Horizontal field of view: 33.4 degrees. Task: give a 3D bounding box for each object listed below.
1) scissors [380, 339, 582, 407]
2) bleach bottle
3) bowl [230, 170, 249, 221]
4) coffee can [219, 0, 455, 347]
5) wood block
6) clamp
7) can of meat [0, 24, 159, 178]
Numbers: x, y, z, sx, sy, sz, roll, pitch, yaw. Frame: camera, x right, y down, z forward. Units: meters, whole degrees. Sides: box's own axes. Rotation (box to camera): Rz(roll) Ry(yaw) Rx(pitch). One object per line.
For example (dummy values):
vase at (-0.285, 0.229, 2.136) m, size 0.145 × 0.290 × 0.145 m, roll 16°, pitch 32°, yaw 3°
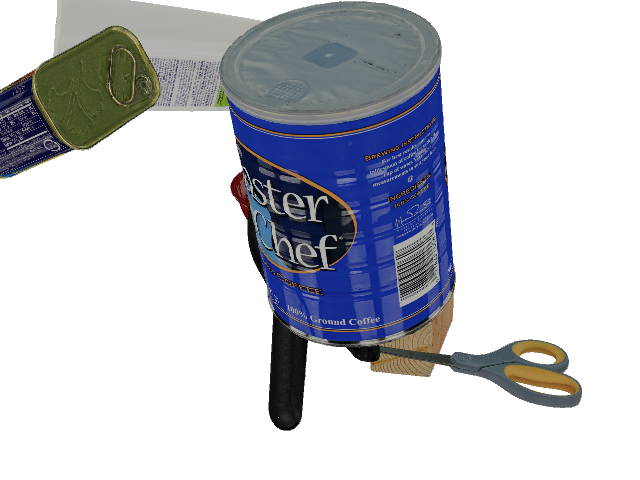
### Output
scissors at (0.142, 0.104, 0.977) m, size 0.202 × 0.016 × 0.096 m, roll 17°, pitch 30°, yaw 16°
bleach bottle at (-0.091, -0.143, 0.881) m, size 0.250 × 0.068 × 0.103 m, roll 4°, pitch -29°, yaw -14°
bowl at (-0.020, -0.033, 1.177) m, size 0.162 × 0.055 × 0.162 m, roll 4°, pitch 27°, yaw -2°
coffee can at (0.013, -0.032, 0.531) m, size 0.103 × 0.140 × 0.103 m, roll -6°, pitch 38°, yaw 5°
wood block at (0.141, 0.118, 1.607) m, size 0.091 × 0.090 × 0.205 m, roll 4°, pitch 20°, yaw 15°
clamp at (-0.011, 0.029, 0.852) m, size 0.036 × 0.210 × 0.164 m, roll -11°, pitch 1°, yaw 29°
can of meat at (-0.167, -0.087, 0.685) m, size 0.084 × 0.057 × 0.102 m, roll -16°, pitch 20°, yaw 37°
